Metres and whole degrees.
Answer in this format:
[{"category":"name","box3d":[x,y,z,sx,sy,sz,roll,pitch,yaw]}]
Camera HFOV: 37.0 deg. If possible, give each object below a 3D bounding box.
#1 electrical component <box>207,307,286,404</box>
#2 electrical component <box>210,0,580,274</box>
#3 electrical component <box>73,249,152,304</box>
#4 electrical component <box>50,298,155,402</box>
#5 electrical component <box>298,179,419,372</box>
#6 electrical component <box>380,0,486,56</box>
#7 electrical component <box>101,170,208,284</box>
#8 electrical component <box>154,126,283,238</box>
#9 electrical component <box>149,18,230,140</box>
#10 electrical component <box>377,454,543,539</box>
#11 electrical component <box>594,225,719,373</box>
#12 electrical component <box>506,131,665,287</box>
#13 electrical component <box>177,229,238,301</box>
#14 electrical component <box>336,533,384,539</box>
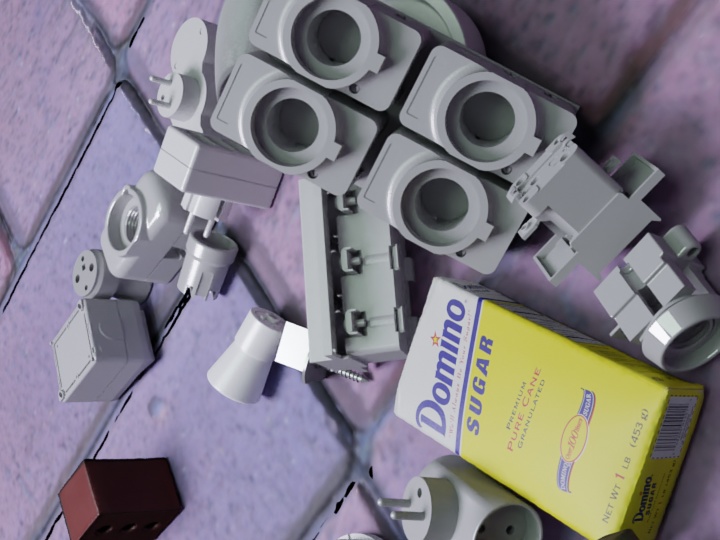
[{"category":"electrical component","box3d":[-0.079,0.061,0.798,0.044,0.044,0.065,44,109,42]},{"category":"electrical component","box3d":[0.020,-0.088,0.626,0.186,0.060,0.105,28,108,2]},{"category":"electrical component","box3d":[-0.216,0.006,0.940,0.045,0.055,0.045,-10,75,45]},{"category":"electrical component","box3d":[-0.227,0.074,0.939,0.096,0.061,0.061,-45,53,42]},{"category":"electrical component","box3d":[0.000,0.000,0.702,0.063,0.079,0.121,-8,75,15]},{"category":"electrical component","box3d":[0.030,-0.130,0.694,0.108,0.060,0.108,3,97,27]},{"category":"electrical component","box3d":[-0.173,-0.036,0.899,0.095,0.059,0.053,-47,53,31]},{"category":"electrical component","box3d":[-0.113,-0.061,0.823,0.047,0.083,0.075,34,108,44]},{"category":"electrical component","box3d":[-0.139,-0.138,0.871,0.052,0.074,0.138,-10,76,45]},{"category":"electrical component","box3d":[0.049,0.136,0.604,0.077,0.079,0.043,-154,74,-66]},{"category":"electrical component","box3d":[0.158,0.019,0.552,0.066,0.048,0.055,-52,42,27]},{"category":"electrical component","box3d":[0.118,-0.036,0.576,0.081,0.064,0.042,-47,16,11]},{"category":"electrical component","box3d":[-0.123,-0.004,0.856,0.040,0.040,0.046,41,117,42]},{"category":"electrical component","box3d":[-0.011,0.211,0.690,0.080,0.051,0.080,-10,75,45]}]
